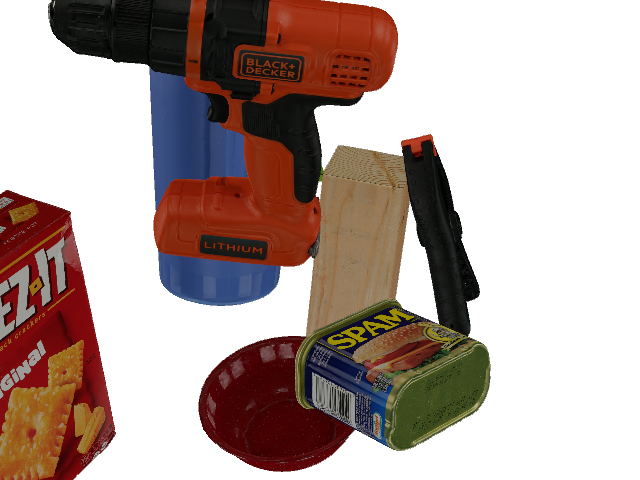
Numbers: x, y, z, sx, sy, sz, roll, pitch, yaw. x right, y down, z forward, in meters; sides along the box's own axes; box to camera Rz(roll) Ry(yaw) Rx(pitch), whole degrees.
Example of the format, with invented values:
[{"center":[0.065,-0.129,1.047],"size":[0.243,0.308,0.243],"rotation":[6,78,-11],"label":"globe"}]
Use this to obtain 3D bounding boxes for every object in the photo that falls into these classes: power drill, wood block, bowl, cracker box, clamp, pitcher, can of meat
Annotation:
[{"center":[-0.059,-0.066,0.616],"size":[0.184,0.057,0.188],"rotation":[7,-40,-3],"label":"power drill"},{"center":[0.044,0.011,1.188],"size":[0.090,0.206,0.090],"rotation":[11,27,9],"label":"wood block"},{"center":[-0.031,0.164,1.010],"size":[0.162,0.055,0.162],"rotation":[-5,38,4],"label":"bowl"},{"center":[-0.229,0.099,0.740],"size":[0.072,0.214,0.164],"rotation":[15,38,26],"label":"cracker box"},{"center":[0.101,-0.001,0.901],"size":[0.039,0.171,0.120],"rotation":[-17,19,11],"label":"clamp"},{"center":[-0.083,-0.068,0.908],"size":[0.145,0.243,0.148],"rotation":[20,27,36],"label":"pitcher"},{"center":[0.048,0.086,0.693],"size":[0.101,0.057,0.084],"rotation":[-20,30,-39],"label":"can of meat"}]

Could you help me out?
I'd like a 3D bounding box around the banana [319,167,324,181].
[{"center":[-0.080,-0.113,1.281],"size":[0.198,0.037,0.069],"rotation":[8,40,16],"label":"banana"}]
